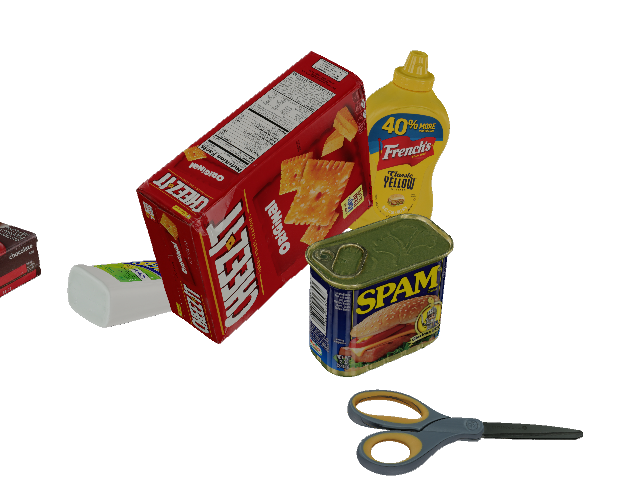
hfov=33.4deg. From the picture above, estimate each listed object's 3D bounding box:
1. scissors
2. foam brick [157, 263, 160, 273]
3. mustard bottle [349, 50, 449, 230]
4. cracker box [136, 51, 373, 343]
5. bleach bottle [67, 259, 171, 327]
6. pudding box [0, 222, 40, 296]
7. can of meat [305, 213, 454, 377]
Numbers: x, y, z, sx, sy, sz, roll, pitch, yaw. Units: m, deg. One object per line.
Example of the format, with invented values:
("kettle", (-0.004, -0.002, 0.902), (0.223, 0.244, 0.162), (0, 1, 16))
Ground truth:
("scissors", (0.117, 0.172, 0.902), (0.202, 0.016, 0.096), (12, 40, 11))
("foam brick", (-0.132, 0.000, 1.120), (0.078, 0.051, 0.053), (-1, 25, -11))
("mustard bottle", (0.081, -0.101, 1.094), (0.096, 0.192, 0.058), (4, 27, -13))
("cracker box", (-0.046, -0.036, 0.932), (0.072, 0.164, 0.213), (31, 59, 28))
("bleach bottle", (-0.213, 0.058, 1.466), (0.250, 0.068, 0.103), (-10, 26, -44))
("pudding box", (-0.269, 0.014, 0.751), (0.114, 0.039, 0.089), (14, 30, 29))
("can of meat", (0.040, 0.039, 0.752), (0.101, 0.084, 0.057), (-18, 39, -26))
